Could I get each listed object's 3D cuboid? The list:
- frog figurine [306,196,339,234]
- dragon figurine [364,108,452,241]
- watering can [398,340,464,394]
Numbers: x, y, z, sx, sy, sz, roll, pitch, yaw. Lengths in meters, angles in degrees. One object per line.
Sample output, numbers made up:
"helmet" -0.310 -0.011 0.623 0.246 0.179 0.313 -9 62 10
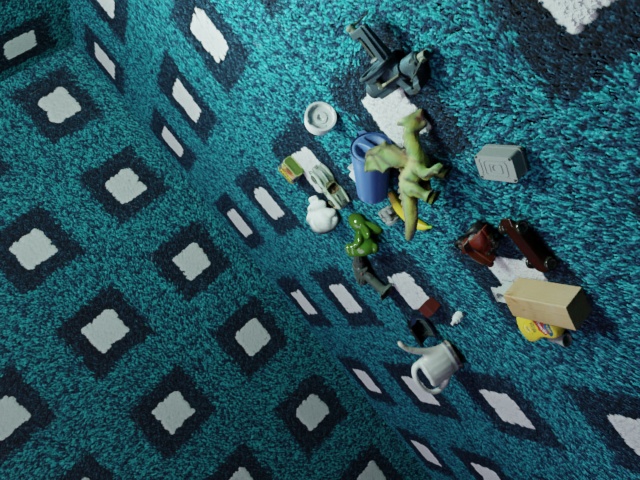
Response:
"frog figurine" 0.007 -0.111 2.206 0.137 0.125 0.156 -6 119 23
"dragon figurine" 0.241 -0.194 1.529 0.244 0.124 0.401 33 129 16
"watering can" 0.477 0.507 2.186 0.342 0.225 0.105 59 172 -24
